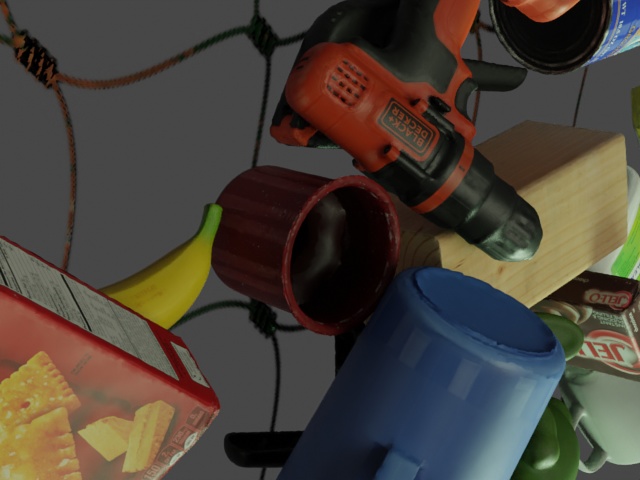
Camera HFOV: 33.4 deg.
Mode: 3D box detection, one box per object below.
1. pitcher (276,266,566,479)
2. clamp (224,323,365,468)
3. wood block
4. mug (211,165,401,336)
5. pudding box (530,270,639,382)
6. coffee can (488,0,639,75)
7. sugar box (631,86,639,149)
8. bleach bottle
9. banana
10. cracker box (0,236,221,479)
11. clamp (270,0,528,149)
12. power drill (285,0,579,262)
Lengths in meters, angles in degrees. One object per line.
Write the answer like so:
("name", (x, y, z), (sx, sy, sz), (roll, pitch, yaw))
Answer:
("pitcher", (0.041, 0.144, 0.624), (0.144, 0.149, 0.243), (13, 113, -31))
("clamp", (0.021, 0.126, 0.725), (0.120, 0.039, 0.171), (-48, 136, 3))
("wood block", (0.121, -0.007, 0.751), (0.205, 0.091, 0.090), (-28, 120, -36))
("mug", (-0.004, 0.001, 0.638), (0.117, 0.082, 0.093), (-3, 104, -43))
("pudding box", (0.206, 0.063, 0.837), (0.039, 0.114, 0.090), (-52, 131, -25))
("coffee can", (0.205, -0.184, 0.771), (0.140, 0.103, 0.103), (-23, 117, -38))
("sugar box", (0.308, -0.040, 0.908), (0.176, 0.048, 0.093), (65, 23, -21))
("bleach bottle", (0.271, 0.038, 0.931), (0.250, 0.068, 0.102), (44, 70, -45))
("banana", (-0.129, 0.033, 0.563), (0.197, 0.037, 0.069), (-17, 96, -41))
("cracker box", (-0.172, 0.081, 0.474), (0.164, 0.072, 0.213), (-48, 134, 5))
("clamp", (0.045, -0.132, 0.679), (0.209, 0.036, 0.164), (-35, 117, -30))
("power drill", (0.092, -0.102, 0.640), (0.184, 0.057, 0.187), (36, 71, -19))
